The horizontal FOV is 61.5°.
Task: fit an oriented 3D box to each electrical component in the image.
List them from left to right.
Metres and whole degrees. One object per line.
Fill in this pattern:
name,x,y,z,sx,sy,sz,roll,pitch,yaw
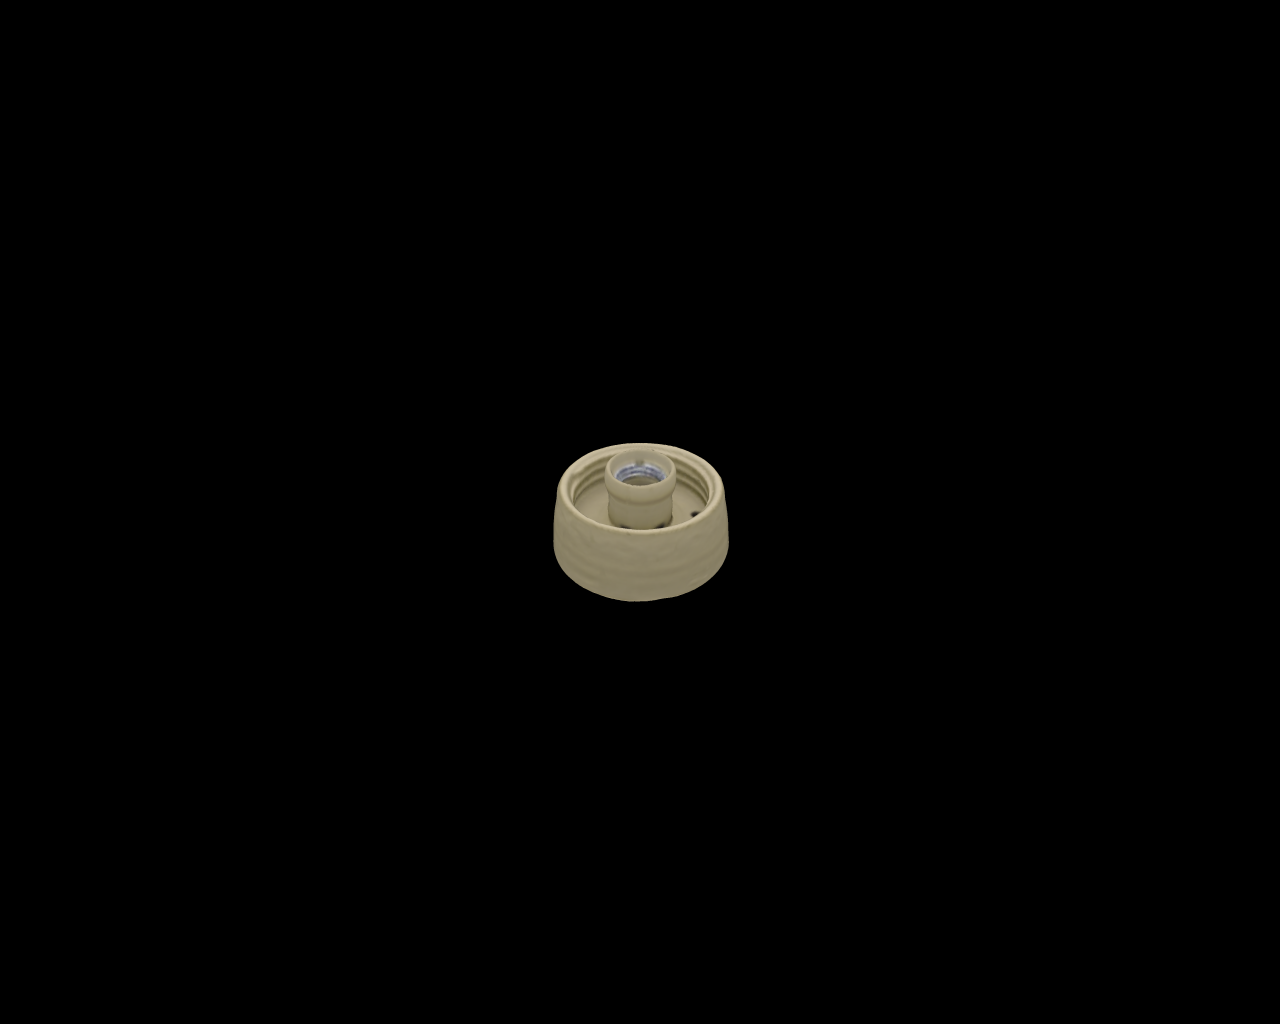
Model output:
electrical component,0.001,-0.003,0.650,0.108,0.060,0.108,0,36,0
